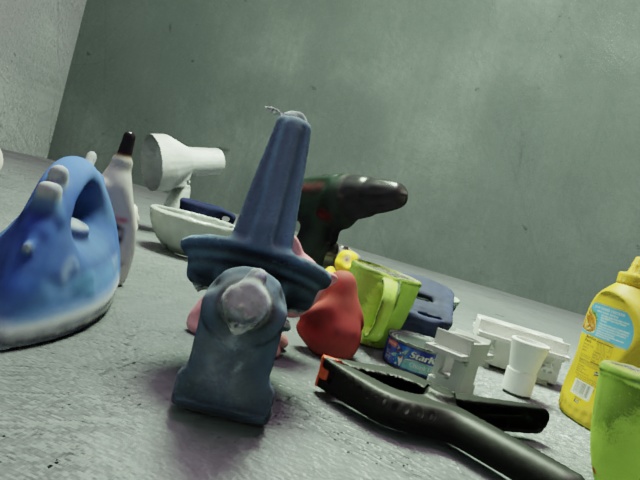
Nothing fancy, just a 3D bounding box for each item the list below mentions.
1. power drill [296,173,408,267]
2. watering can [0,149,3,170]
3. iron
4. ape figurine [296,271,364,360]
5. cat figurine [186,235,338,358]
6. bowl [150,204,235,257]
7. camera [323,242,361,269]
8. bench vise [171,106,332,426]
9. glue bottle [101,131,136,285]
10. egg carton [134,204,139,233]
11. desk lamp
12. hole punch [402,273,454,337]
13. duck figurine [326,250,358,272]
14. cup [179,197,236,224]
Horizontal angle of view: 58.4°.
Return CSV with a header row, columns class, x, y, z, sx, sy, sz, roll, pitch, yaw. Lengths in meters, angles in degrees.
class,x,y,z,sx,sy,sz,roll,pitch,yaw
power drill,0.007,0.003,0.808,0.228,0.208,0.076,19,4,42
watering can,-0.364,-0.079,0.535,0.172,0.194,0.101,16,3,6
iron,-0.227,-0.010,0.494,0.119,0.141,0.257,15,3,-17
ape figurine,0.017,0.077,0.613,0.078,0.092,0.076,15,3,-16
cat figurine,-0.053,0.047,0.564,0.127,0.118,0.067,16,3,7
bowl,-0.233,-0.009,1.039,0.167,0.075,0.167,16,3,-1
camera,-0.003,0.032,1.216,0.144,0.101,0.136,14,4,-33
bench vise,-0.032,0.008,0.419,0.122,0.220,0.207,14,4,-24
glue bottle,-0.236,-0.038,0.642,0.078,0.173,0.037,12,5,-45
egg carton,-0.346,-0.031,0.918,0.107,0.069,0.150,15,3,-18
desk lamp,-0.299,-0.112,1.250,0.204,0.213,0.117,13,4,-41
hole punch,0.141,0.100,0.826,0.108,0.091,0.101,16,3,5
duck figurine,0.043,0.061,1.085,0.078,0.086,0.104,14,4,-30
cup,-0.236,-0.027,1.165,0.118,0.095,0.091,16,3,-1
